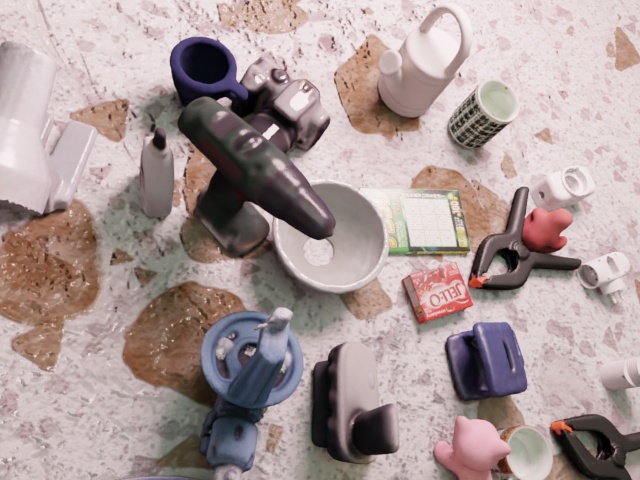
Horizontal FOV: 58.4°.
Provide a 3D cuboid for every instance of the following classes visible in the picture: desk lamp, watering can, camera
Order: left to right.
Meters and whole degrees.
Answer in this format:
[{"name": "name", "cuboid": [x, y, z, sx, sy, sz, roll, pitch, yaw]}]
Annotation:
[{"name": "desk lamp", "cuboid": [-0.340, -0.106, 0.644, 0.118, 0.213, 0.203, 16, 66, -13]}, {"name": "camera", "cuboid": [-0.072, -0.178, 0.828, 0.143, 0.100, 0.137, 40, 63, -1]}, {"name": "watering can", "cuboid": [0.169, -0.282, 0.899, 0.101, 0.193, 0.173, 44, 63, 2]}]

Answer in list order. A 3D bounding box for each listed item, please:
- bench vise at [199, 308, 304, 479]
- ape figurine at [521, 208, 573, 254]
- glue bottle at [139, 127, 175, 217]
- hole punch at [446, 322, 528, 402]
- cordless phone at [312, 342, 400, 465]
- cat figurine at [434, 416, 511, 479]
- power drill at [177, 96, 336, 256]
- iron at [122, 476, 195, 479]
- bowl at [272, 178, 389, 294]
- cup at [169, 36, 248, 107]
[{"name": "bench vise", "cuboid": [-0.066, 0.164, 0.632, 0.122, 0.219, 0.207, -2, 71, -19]}, {"name": "ape figurine", "cuboid": [0.372, -0.021, 0.926, 0.076, 0.092, 0.078, -15, 75, -23]}, {"name": "glue bottle", "cuboid": [-0.202, -0.092, 0.709, 0.037, 0.173, 0.078, -10, 73, -22]}, {"name": "hole punch", "cuboid": [0.247, 0.167, 0.812, 0.101, 0.091, 0.108, -5, 72, -21]}, {"name": "cordless phone", "cuboid": [0.058, 0.190, 0.685, 0.094, 0.184, 0.147, 3, 69, -18]}, {"name": "cat figurine", "cuboid": [0.204, 0.287, 0.736, 0.067, 0.117, 0.128, -10, 74, -22]}, {"name": "power drill", "cuboid": [-0.089, -0.060, 0.716, 0.229, 0.208, 0.076, 47, 63, 3]}, {"name": "iron", "cuboid": [-0.129, 0.314, 0.597, 0.258, 0.141, 0.119, 24, 64, -9]}, {"name": "bowl", "cuboid": [0.007, 0.003, 0.801, 0.168, 0.074, 0.167, 7, 68, -17]}, {"name": "cup", "cuboid": [-0.158, -0.218, 0.816, 0.118, 0.094, 0.092, 34, 63, -4]}]
